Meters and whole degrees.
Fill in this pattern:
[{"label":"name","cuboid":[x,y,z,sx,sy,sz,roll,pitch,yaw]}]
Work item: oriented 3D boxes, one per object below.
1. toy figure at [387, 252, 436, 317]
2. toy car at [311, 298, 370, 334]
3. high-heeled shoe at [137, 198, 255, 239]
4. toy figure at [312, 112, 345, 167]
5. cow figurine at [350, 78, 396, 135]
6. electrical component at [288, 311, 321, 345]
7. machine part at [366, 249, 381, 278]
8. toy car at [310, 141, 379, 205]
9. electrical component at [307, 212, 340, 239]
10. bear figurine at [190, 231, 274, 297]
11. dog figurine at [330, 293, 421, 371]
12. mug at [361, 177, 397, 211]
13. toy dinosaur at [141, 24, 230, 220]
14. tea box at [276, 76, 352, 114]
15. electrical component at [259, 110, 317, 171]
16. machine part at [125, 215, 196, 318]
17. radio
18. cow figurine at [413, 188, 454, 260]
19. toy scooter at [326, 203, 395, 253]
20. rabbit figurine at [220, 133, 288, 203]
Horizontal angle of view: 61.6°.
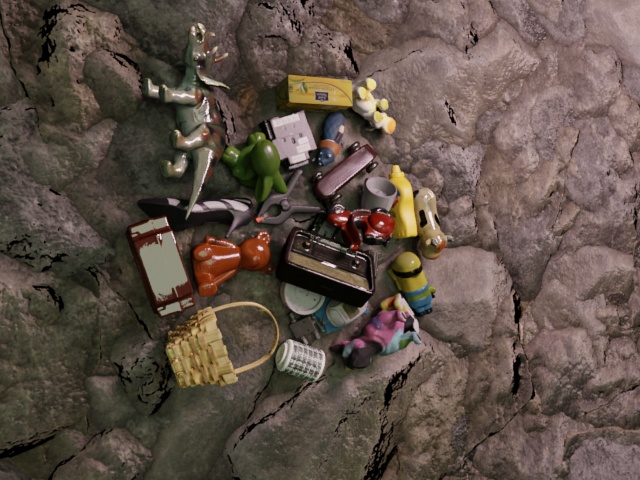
[{"label":"toy figure","cuboid":[0.254,0.117,1.434,0.082,0.089,0.180,-25,96,-29]},{"label":"toy car","cuboid":[0.060,0.162,1.345,0.162,0.103,0.109,-36,101,-22]},{"label":"high-heeled shoe","cuboid":[-0.277,-0.082,1.239,0.249,0.086,0.145,21,44,-3]},{"label":"toy figure","cuboid":[0.026,-0.248,1.356,0.058,0.064,0.154,21,69,-20]},{"label":"cow figurine","cuboid":[0.125,-0.338,1.403,0.167,0.098,0.068,50,64,-34]},{"label":"electrical component","cuboid":[-0.040,0.212,1.328,0.063,0.021,0.094,-26,99,9]},{"label":"machine part","cuboid":[0.093,0.058,1.397,0.139,0.039,0.084,14,88,-23]},{"label":"toy car","cuboid":[0.064,-0.173,1.383,0.202,0.053,0.089,-42,84,-20]},{"label":"electrical component","cuboid":[-0.003,-0.004,1.353,0.075,0.048,0.119,36,74,-17]},{"label":"bear figurine","cuboid":[-0.194,0.049,1.230,0.196,0.132,0.120,-5,103,-17]},{"label":"dog figurine","cuboid":[0.138,0.247,1.380,0.219,0.191,0.108,-30,105,14]},{"label":"mug","cuboid":[0.139,-0.104,1.392,0.081,0.110,0.107,-15,138,-29]},{"label":"toy dinosaur","cuboid":[-0.271,-0.256,1.197,0.192,0.131,0.404,-14,98,-39]},{"label":"tea box","cuboid":[-0.015,-0.357,1.332,0.169,0.098,0.068,-1,90,-25]},{"label":"electrical component","cuboid":[-0.076,-0.241,1.324,0.115,0.058,0.134,-19,96,-20]},{"label":"machine part","cuboid":[-0.337,0.055,1.126,0.087,0.201,0.201,-21,97,-20]},{"label":"radio","cuboid":[0.017,0.063,1.278,0.229,0.073,0.131,21,43,-13]},{"label":"cow figurine","cuboid":[0.288,-0.044,1.433,0.085,0.127,0.194,-10,90,-20]},{"label":"toy scooter","cuboid":[0.106,-0.021,1.305,0.184,0.075,0.135,8,46,-20]},{"label":"rabbit figurine","cuboid":[-0.144,-0.167,1.231,0.121,0.170,0.159,-23,96,-21]}]
